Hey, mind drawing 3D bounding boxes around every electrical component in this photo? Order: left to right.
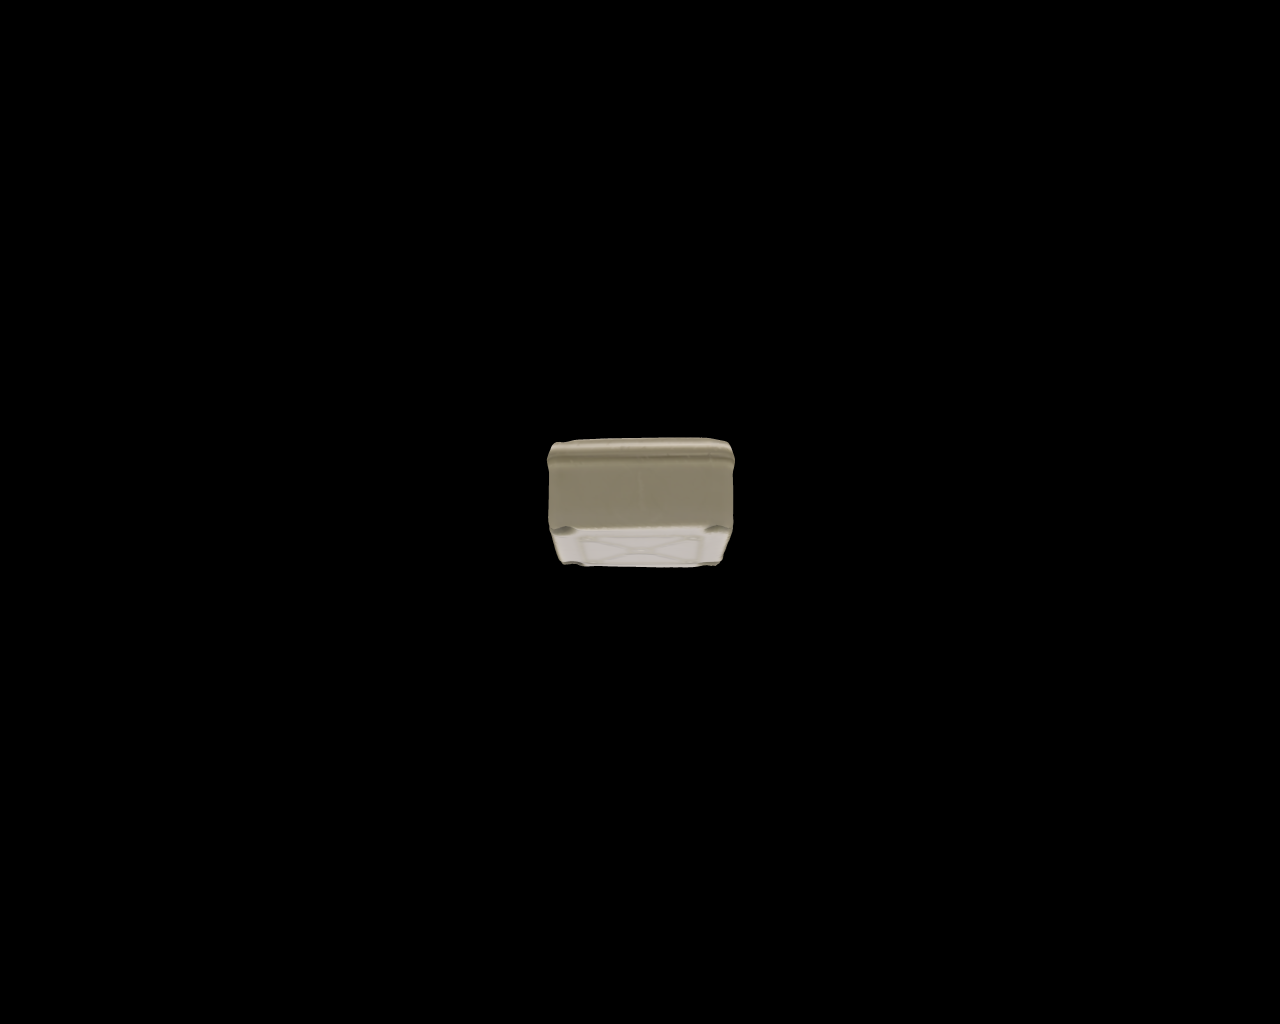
[{"bbox_3d":[0.001,-0.003,0.650,0.109,0.056,0.108,0,-15,0],"label":"electrical component"}]
